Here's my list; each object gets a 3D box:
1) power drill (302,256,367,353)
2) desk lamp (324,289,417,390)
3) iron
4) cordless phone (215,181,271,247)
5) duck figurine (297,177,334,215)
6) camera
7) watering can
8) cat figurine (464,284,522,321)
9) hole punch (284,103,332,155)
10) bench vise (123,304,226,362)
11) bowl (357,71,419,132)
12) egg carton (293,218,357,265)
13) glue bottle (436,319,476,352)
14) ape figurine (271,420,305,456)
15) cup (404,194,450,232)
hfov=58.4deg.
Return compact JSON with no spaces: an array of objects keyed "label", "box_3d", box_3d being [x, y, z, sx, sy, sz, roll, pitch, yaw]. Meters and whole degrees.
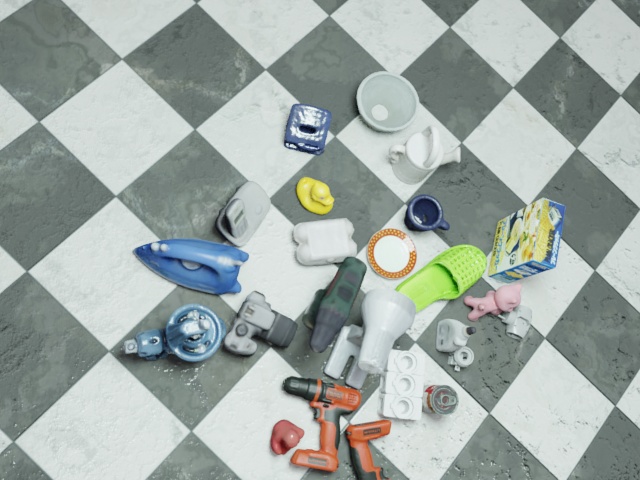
[{"label":"power drill","box_3d":[0.025,0.151,1.267,0.075,0.208,0.230,28,72,-4]},{"label":"desk lamp","box_3d":[0.114,0.221,1.267,0.118,0.213,0.203,26,73,-5]},{"label":"iron","box_3d":[-0.288,0.040,1.260,0.258,0.141,0.119,13,74,-9]},{"label":"cordless phone","box_3d":[-0.170,-0.074,1.291,0.094,0.185,0.148,31,72,-3]},{"label":"duck figurine","box_3d":[-0.007,-0.116,1.389,0.104,0.086,0.077,45,72,1]},{"label":"camera","box_3d":[-0.127,0.201,1.278,0.137,0.100,0.143,26,73,-5]},{"label":"watering can","box_3d":[0.262,-0.218,1.416,0.173,0.194,0.101,-16,80,-15]},{"label":"cat figurine","box_3d":[0.435,0.151,1.405,0.128,0.117,0.067,-15,80,-15]},{"label":"hole punch","box_3d":[-0.030,-0.274,1.420,0.109,0.091,0.101,11,75,-9]},{"label":"bench vise","box_3d":[-0.291,0.208,1.178,0.208,0.219,0.121,-29,84,-17]},{"label":"bowl","box_3d":[0.168,-0.348,1.490,0.167,0.074,0.167,3,76,-12]},{"label":"egg carton","box_3d":[0.013,0.005,1.373,0.150,0.069,0.107,-8,78,-14]},{"label":"glue bottle","box_3d":[0.320,0.219,1.334,0.037,0.173,0.078,11,74,-9]},{"label":"ape figurine","box_3d":[-0.068,0.429,1.240,0.078,0.092,0.076,-11,79,-14]},{"label":"cup","box_3d":[0.260,-0.051,1.427,0.118,0.095,0.092,31,72,-3]}]
